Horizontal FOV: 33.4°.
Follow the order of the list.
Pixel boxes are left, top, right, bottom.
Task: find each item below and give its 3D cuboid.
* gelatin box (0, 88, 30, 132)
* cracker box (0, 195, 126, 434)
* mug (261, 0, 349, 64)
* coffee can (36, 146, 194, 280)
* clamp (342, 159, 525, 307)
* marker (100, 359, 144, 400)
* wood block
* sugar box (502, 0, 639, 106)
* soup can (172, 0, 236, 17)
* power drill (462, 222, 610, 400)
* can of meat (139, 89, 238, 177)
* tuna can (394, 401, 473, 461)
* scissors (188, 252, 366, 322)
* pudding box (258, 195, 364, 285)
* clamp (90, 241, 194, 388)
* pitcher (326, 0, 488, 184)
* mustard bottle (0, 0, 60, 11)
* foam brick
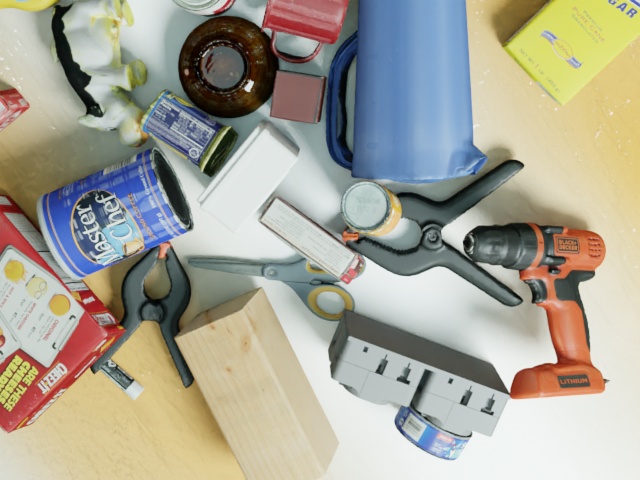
[{"bbox_3d":[-0.369,-0.129,1.177,0.089,0.073,0.030,-37,97,7],"label":"gelatin box"},{"bbox_3d":[-0.348,0.079,1.192,0.164,0.072,0.214,-44,82,9],"label":"cracker box"},{"bbox_3d":[-0.016,-0.245,1.135,0.081,0.093,0.117,14,104,-5],"label":"mug"},{"bbox_3d":[-0.223,-0.029,1.172,0.140,0.103,0.103,-23,98,6],"label":"coffee can"},{"bbox_3d":[0.132,0.003,1.193,0.210,0.036,0.164,-7,97,6],"label":"clamp"},{"bbox_3d":[-0.256,0.140,1.243,0.121,0.020,0.020,42,99,-4],"label":"marker"},{"bbox_3d":[-0.068,0.171,1.197,0.090,0.090,0.206,-24,98,18],"label":"wood block"},{"bbox_3d":[0.292,-0.237,1.142,0.176,0.048,0.093,-44,95,10],"label":"sugar box"},{"bbox_3d":[-0.124,-0.273,1.127,0.068,0.102,0.068,0,99,2],"label":"soup can"},{"bbox_3d":[0.234,0.074,1.133,0.184,0.057,0.187,3,80,-29],"label":"power drill"},{"bbox_3d":[-0.141,-0.116,1.153,0.084,0.102,0.057,33,90,2],"label":"can of meat"},{"bbox_3d":[0.127,0.211,1.204,0.086,0.086,0.034,28,101,-2],"label":"tuna can"},{"bbox_3d":[-0.045,0.054,1.221,0.202,0.016,0.096,-8,99,4],"label":"scissors"},{"bbox_3d":[-0.008,0.001,1.161,0.113,0.090,0.039,34,88,9],"label":"pudding box"},{"bbox_3d":[-0.202,0.085,1.219,0.120,0.039,0.171,1,95,-14],"label":"clamp"},{"bbox_3d":[0.088,-0.181,1.128,0.149,0.145,0.243,-2,96,-9],"label":"pitcher"},{"bbox_3d":[-0.328,-0.295,1.155,0.191,0.058,0.096,-8,95,4],"label":"mustard bottle"},{"bbox_3d":[-0.023,-0.156,1.155,0.051,0.078,0.053,9,98,2],"label":"foam brick"}]
